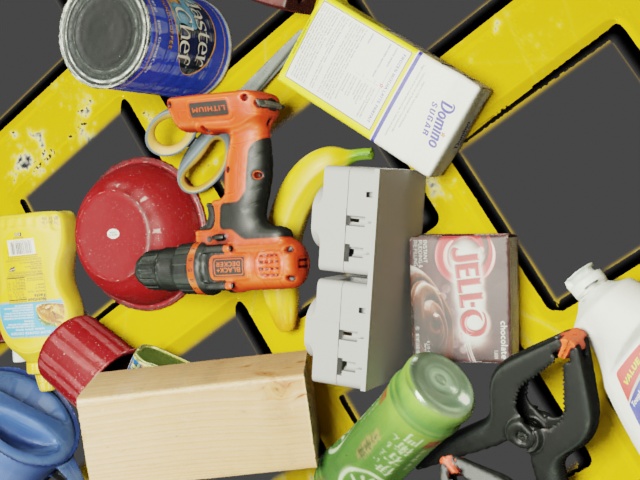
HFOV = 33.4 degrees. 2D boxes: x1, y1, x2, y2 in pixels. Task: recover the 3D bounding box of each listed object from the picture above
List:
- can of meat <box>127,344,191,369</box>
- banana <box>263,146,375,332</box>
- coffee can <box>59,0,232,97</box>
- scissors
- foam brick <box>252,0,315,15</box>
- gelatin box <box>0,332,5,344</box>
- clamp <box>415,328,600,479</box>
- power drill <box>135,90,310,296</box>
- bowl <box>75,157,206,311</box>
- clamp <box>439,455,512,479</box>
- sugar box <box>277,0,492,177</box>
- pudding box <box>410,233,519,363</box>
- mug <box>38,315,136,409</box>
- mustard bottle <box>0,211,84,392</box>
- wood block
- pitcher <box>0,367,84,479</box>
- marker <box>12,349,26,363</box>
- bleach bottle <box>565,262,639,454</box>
[{"bbox_3d":[-0.154,0.163,1.066,0.102,0.057,0.084,25,101,0],"label":"can of meat"},{"bbox_3d":[-0.019,-0.011,1.010,0.070,0.037,0.198,31,106,25],"label":"banana"},{"bbox_3d":[-0.163,-0.190,1.017,0.103,0.140,0.103,2,93,27],"label":"coffee can"},{"bbox_3d":[-0.099,-0.139,1.039,0.096,0.016,0.202,28,108,-6],"label":"scissors"},{"bbox_3d":[-0.031,-0.254,0.994,0.051,0.052,0.078,21,103,25],"label":"foam brick"},{"bbox_3d":[-0.379,0.074,1.180,0.030,0.073,0.089,-18,84,26],"label":"gelatin box"},{"bbox_3d":[0.167,0.159,0.902,0.165,0.036,0.210,24,120,25],"label":"clamp"},{"bbox_3d":[-0.099,-0.042,1.000,0.185,0.057,0.188,-3,92,26],"label":"power drill"},{"bbox_3d":[-0.196,-0.005,1.092,0.162,0.055,0.162,1,93,27],"label":"bowl"},{"bbox_3d":[0.158,0.249,0.875,0.120,0.039,0.171,-25,68,9],"label":"clamp"},{"bbox_3d":[0.056,-0.140,0.960,0.176,0.048,0.093,35,108,17],"label":"sugar box"},{"bbox_3d":[0.127,0.050,0.936,0.090,0.039,0.113,-2,93,26],"label":"pudding box"},{"bbox_3d":[-0.237,0.140,1.109,0.082,0.093,0.117,33,138,27],"label":"mug"},{"bbox_3d":[-0.301,0.067,1.147,0.096,0.058,0.191,-5,90,18],"label":"mustard bottle"},{"bbox_3d":[-0.108,0.165,0.989,0.206,0.090,0.091,-7,99,3],"label":"wood block"},{"bbox_3d":[-0.369,0.270,1.160,0.243,0.144,0.149,-50,40,24],"label":"pitcher"},{"bbox_3d":[-0.337,0.075,1.188,0.020,0.020,0.121,-4,91,27],"label":"marker"},{"bbox_3d":[0.277,0.131,0.852,0.103,0.068,0.251,-42,72,22],"label":"bleach bottle"}]
